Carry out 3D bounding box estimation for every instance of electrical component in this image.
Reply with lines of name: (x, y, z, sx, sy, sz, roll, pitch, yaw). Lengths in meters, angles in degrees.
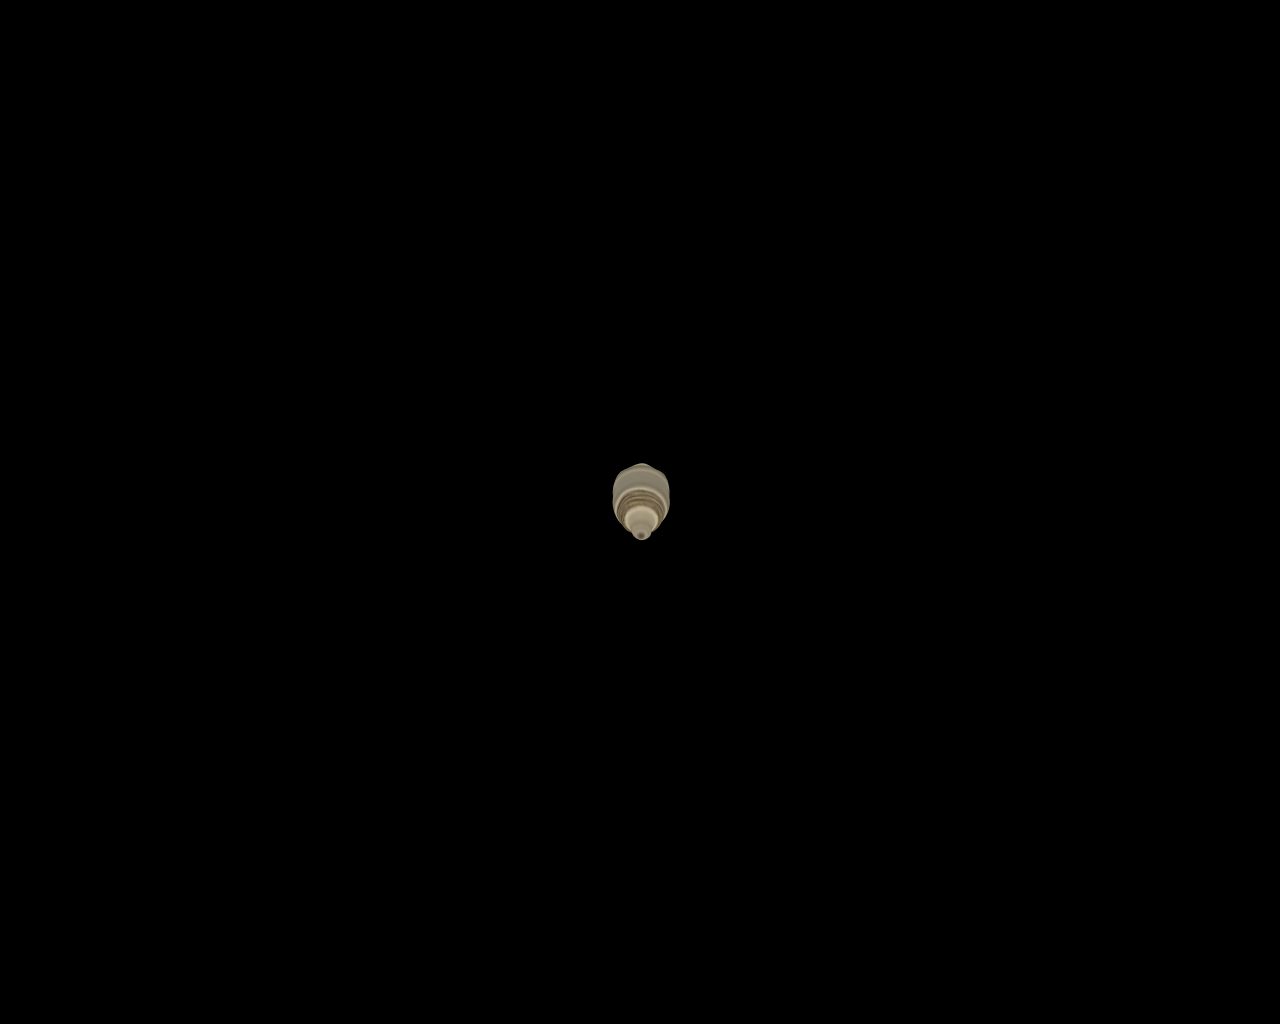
electrical component: (0.001, -0.003, 0.650, 0.035, 0.035, 0.061, 0, 34, 0)
